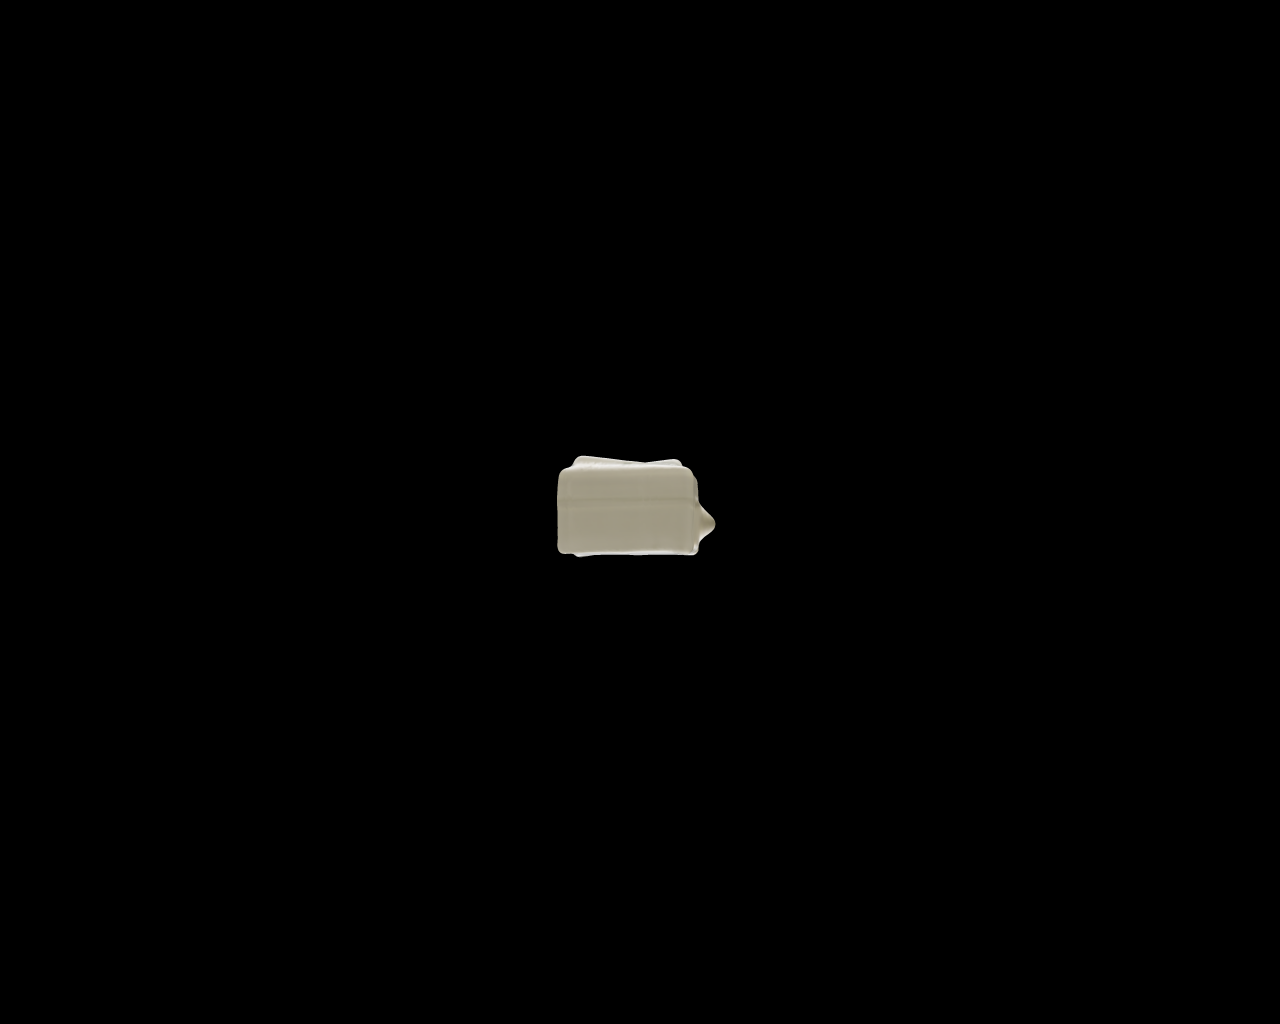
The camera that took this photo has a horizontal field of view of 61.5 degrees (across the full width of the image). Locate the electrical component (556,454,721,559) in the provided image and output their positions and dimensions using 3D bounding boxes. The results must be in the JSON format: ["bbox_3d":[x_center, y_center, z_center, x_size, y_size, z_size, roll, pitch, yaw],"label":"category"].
[{"bbox_3d":[0.001,-0.003,0.650,0.096,0.061,0.061,0,-4,7],"label":"electrical component"}]
